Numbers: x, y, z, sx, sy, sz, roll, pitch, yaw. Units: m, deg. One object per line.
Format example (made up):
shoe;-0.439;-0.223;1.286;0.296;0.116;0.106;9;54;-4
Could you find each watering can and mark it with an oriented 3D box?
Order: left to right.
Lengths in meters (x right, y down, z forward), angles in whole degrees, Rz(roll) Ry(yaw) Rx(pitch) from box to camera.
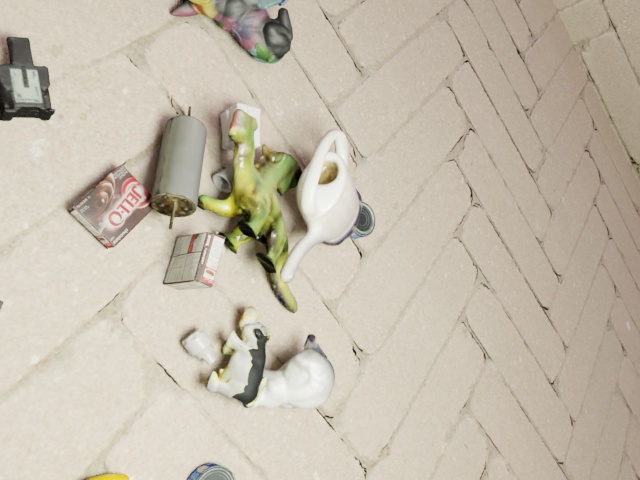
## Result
watering can;0.003;-0.052;1.040;0.104;0.353;0.220;9;-21;21

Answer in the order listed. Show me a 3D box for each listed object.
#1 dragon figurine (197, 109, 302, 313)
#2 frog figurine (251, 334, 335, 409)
dragon figurine;-0.089;-0.067;0.999;0.122;0.248;0.402;5;-40;34
frog figurine;-0.053;0.269;0.952;0.161;0.124;0.134;-26;-23;-43
